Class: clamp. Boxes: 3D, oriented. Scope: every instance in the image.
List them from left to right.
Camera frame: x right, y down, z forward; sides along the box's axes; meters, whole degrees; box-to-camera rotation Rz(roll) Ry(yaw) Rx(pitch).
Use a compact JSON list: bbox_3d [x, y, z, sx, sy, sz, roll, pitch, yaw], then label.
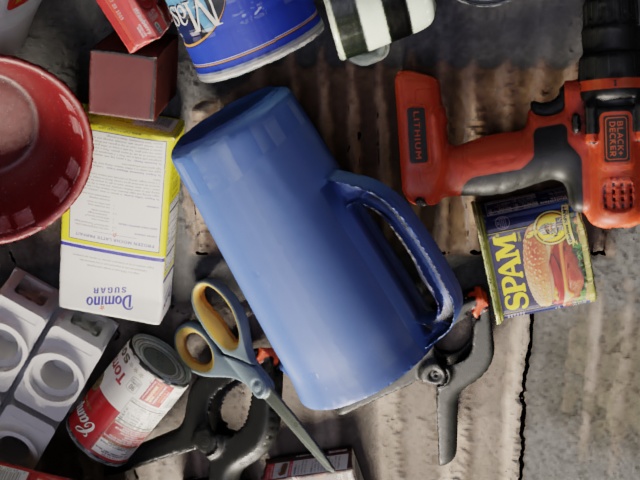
[{"bbox_3d":[-0.090,0.191,0.960,0.165,0.036,0.210,44,105,22],"label":"clamp"},{"bbox_3d":[0.106,0.121,0.938,0.120,0.039,0.172,34,113,-15],"label":"clamp"}]

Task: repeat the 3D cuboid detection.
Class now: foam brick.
[{"bbox_3d":[-0.144,-0.130,0.830,0.051,0.078,0.053,8,113,3],"label":"foam brick"}]

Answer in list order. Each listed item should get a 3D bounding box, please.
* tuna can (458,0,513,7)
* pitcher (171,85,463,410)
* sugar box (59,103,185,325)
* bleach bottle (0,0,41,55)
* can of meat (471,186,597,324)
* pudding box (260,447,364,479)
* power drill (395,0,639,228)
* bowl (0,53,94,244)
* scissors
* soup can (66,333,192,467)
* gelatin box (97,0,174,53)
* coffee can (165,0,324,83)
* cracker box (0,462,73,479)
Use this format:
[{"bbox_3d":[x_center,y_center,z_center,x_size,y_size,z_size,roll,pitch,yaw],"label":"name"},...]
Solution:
[{"bbox_3d":[0.123,-0.218,0.786,0.086,0.033,0.086,2,114,5],"label":"tuna can"},{"bbox_3d":[-0.006,0.001,0.847,0.149,0.145,0.243,-32,106,-7],"label":"pitcher"},{"bbox_3d":[-0.168,-0.020,0.899,0.093,0.048,0.176,11,117,4],"label":"sugar box"},{"bbox_3d":[-0.219,-0.233,0.791,0.068,0.102,0.251,29,121,3],"label":"bleach bottle"},{"bbox_3d":[0.175,0.011,0.872,0.084,0.057,0.102,-12,112,8],"label":"can of meat"},{"bbox_3d":[0.002,0.255,1.008,0.090,0.039,0.113,-11,113,11],"label":"pudding box"},{"bbox_3d":[0.153,-0.098,0.810,0.188,0.057,0.184,-2,91,13],"label":"power drill"},{"bbox_3d":[-0.259,-0.078,0.822,0.162,0.055,0.162,-11,124,-16],"label":"bowl"},{"bbox_3d":[-0.065,0.128,0.921,0.096,0.016,0.202,-39,73,35],"label":"scissors"},{"bbox_3d":[-0.170,0.142,0.954,0.068,0.068,0.102,37,105,-11],"label":"soup can"},{"bbox_3d":[-0.139,-0.187,0.796,0.030,0.089,0.073,-25,109,16],"label":"gelatin box"},{"bbox_3d":[-0.070,-0.200,0.776,0.103,0.102,0.140,-19,111,14],"label":"coffee can"},{"bbox_3d":[-0.247,0.298,0.996,0.164,0.072,0.214,13,138,0],"label":"cracker box"}]
